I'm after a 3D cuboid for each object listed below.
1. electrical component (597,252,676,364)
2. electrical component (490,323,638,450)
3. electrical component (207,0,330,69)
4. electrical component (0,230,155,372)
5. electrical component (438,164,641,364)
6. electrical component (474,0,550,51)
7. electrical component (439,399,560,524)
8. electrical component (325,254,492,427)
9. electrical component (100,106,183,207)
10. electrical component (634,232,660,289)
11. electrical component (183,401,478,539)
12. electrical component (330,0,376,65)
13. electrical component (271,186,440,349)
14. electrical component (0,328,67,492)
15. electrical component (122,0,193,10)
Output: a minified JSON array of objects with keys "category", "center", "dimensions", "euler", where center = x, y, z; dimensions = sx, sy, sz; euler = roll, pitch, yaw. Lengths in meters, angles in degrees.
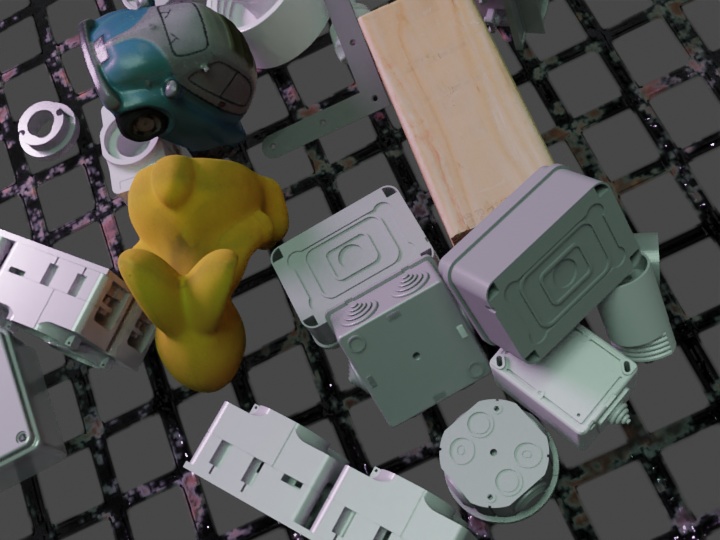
[{"category":"electrical component","center":[0.189,0.032,0.743],"dimensions":[0.043,0.081,0.043],"euler":[-20,28,11]},{"category":"electrical component","center":[0.146,0.078,0.741],"dimensions":[0.096,0.061,0.061],"euler":[37,80,24]},{"category":"electrical component","center":[-0.082,-0.234,0.916],"dimensions":[0.108,0.060,0.108],"euler":[-16,58,29]},{"category":"electrical component","center":[-0.263,0.018,0.853],"dimensions":[0.186,0.105,0.060],"euler":[18,74,21]},{"category":"electrical component","center":[0.117,-0.006,0.702],"dimensions":[0.113,0.078,0.057],"euler":[-42,33,-11]},{"category":"electrical component","center":[0.112,-0.242,0.850],"dimensions":[0.063,0.121,0.078],"euler":[8,70,21]},{"category":"electrical component","center":[0.095,0.131,0.738],"dimensions":[0.080,0.051,0.080],"euler":[-5,67,13]},{"category":"electrical component","center":[0.035,0.052,0.762],"dimensions":[0.100,0.099,0.048],"euler":[-30,22,2]},{"category":"electrical component","center":[-0.183,-0.100,0.908],"dimensions":[0.050,0.055,0.089],"euler":[-18,64,8]},{"category":"electrical component","center":[0.174,-0.004,0.777],"dimensions":[0.081,0.043,0.043],"euler":[-2,67,14]},{"category":"electrical component","center":[-0.011,0.159,0.725],"dimensions":[0.186,0.105,0.060],"euler":[24,76,23]},{"category":"electrical component","center":[-0.005,-0.206,0.911],"dimensions":[0.043,0.043,0.062],"euler":[-20,63,6]},{"category":"electrical component","center":[0.000,0.000,0.816],"dimensions":[0.113,0.057,0.078],"euler":[-30,63,2]},{"category":"electrical component","center":[-0.302,0.120,0.848],"dimensions":[0.109,0.056,0.108],"euler":[-27,64,3]},{"category":"electrical component","center":[-0.180,-0.242,0.972],"dimensions":[0.055,0.047,0.055],"euler":[-6,67,13]}]
